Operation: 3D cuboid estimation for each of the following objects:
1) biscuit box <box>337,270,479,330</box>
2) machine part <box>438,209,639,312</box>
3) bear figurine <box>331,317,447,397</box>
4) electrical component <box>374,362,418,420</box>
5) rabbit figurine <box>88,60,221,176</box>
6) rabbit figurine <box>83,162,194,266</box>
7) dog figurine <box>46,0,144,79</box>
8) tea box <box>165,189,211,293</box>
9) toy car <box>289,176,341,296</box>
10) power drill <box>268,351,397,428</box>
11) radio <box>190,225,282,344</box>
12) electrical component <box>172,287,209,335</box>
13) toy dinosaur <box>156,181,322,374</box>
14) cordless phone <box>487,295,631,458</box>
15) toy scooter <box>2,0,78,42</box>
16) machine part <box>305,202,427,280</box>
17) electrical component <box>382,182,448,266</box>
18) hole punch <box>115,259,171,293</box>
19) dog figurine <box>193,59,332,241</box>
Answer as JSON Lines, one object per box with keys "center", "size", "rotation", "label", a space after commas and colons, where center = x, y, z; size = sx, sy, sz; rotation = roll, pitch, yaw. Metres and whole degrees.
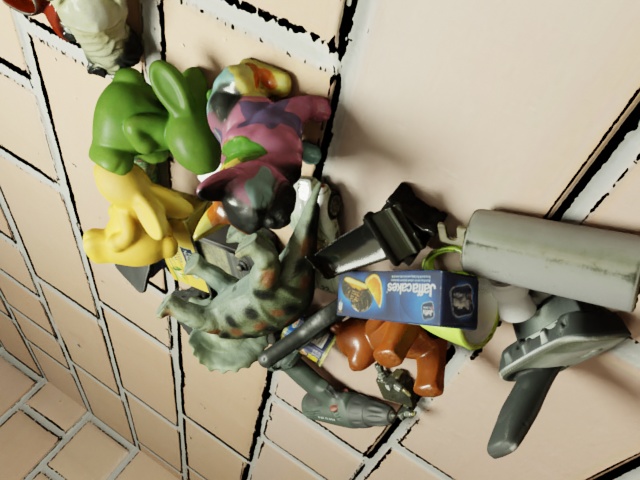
{"center": [0.098, 0.069, 0.649], "size": [0.059, 0.062, 0.203], "rotation": [8, 172, -31], "label": "biscuit box"}
{"center": [0.240, 0.018, 0.560], "size": [0.244, 0.079, 0.079], "rotation": [12, 135, 30], "label": "machine part"}
{"center": [0.086, 0.158, 0.791], "size": [0.120, 0.132, 0.196], "rotation": [43, 137, -21], "label": "bear figurine"}
{"center": [0.133, 0.259, 0.918], "size": [0.078, 0.045, 0.102], "rotation": [8, 133, 33], "label": "electrical component"}
{"center": [-0.196, -0.152, 0.711], "size": [0.170, 0.121, 0.159], "rotation": [22, 108, 17], "label": "rabbit figurine"}
{"center": [-0.281, -0.043, 0.800], "size": [0.163, 0.122, 0.173], "rotation": [16, 131, 22], "label": "rabbit figurine"}
{"center": [-0.282, -0.313, 0.667], "size": [0.121, 0.172, 0.190], "rotation": [2, 172, -13], "label": "dog figurine"}
{"center": [-0.229, 0.004, 0.947], "size": [0.098, 0.068, 0.169], "rotation": [16, 136, 29], "label": "tea box"}
{"center": [-0.002, -0.002, 0.759], "size": [0.074, 0.056, 0.201], "rotation": [13, 135, 31], "label": "toy car"}
{"center": [0.013, 0.275, 1.018], "size": [0.207, 0.086, 0.232], "rotation": [43, 146, -16], "label": "power drill"}
{"center": [-0.126, 0.072, 0.924], "size": [0.131, 0.073, 0.229], "rotation": [16, 137, 27], "label": "radio"}
{"center": [-0.248, 0.153, 1.122], "size": [0.134, 0.058, 0.114], "rotation": [-8, 124, 45], "label": "electrical component"}
{"center": [-0.088, 0.078, 0.773], "size": [0.405, 0.131, 0.192], "rotation": [-29, 125, 37], "label": "toy dinosaur"}
{"center": [0.251, 0.154, 0.600], "size": [0.089, 0.184, 0.146], "rotation": [40, 143, 6], "label": "cordless phone"}
{"center": [-0.391, -0.357, 0.718], "size": [0.135, 0.075, 0.183], "rotation": [20, 143, 26], "label": "toy scooter"}
{"center": [0.051, 0.009, 0.645], "size": [0.139, 0.039, 0.084], "rotation": [-23, 117, 27], "label": "machine part"}
{"center": [0.098, -0.009, 0.677], "size": [0.075, 0.048, 0.119], "rotation": [39, 141, 2], "label": "electrical component"}
{"center": [-0.325, 0.022, 1.032], "size": [0.142, 0.092, 0.115], "rotation": [41, 127, 30], "label": "hole punch"}
{"center": [-0.089, -0.098, 0.605], "size": [0.192, 0.219, 0.108], "rotation": [33, 139, 8], "label": "dog figurine"}
